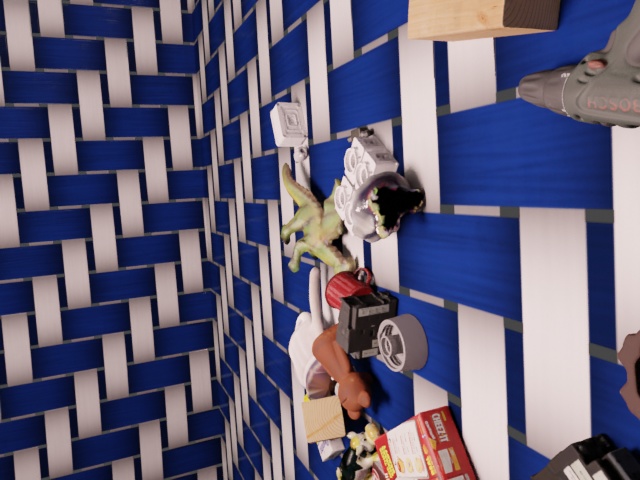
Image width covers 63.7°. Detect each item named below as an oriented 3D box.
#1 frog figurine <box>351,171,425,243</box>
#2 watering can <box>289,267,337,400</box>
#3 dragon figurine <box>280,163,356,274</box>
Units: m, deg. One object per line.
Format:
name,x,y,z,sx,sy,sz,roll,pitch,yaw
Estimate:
frog figurine,0.109,-0.061,0.989,0.138,0.122,0.159,-64,11,-10
watering can,-0.012,0.263,1.339,0.228,0.104,0.341,-128,43,-52
dragon figurine,0.004,-0.065,1.287,0.239,0.122,0.416,-35,63,44
